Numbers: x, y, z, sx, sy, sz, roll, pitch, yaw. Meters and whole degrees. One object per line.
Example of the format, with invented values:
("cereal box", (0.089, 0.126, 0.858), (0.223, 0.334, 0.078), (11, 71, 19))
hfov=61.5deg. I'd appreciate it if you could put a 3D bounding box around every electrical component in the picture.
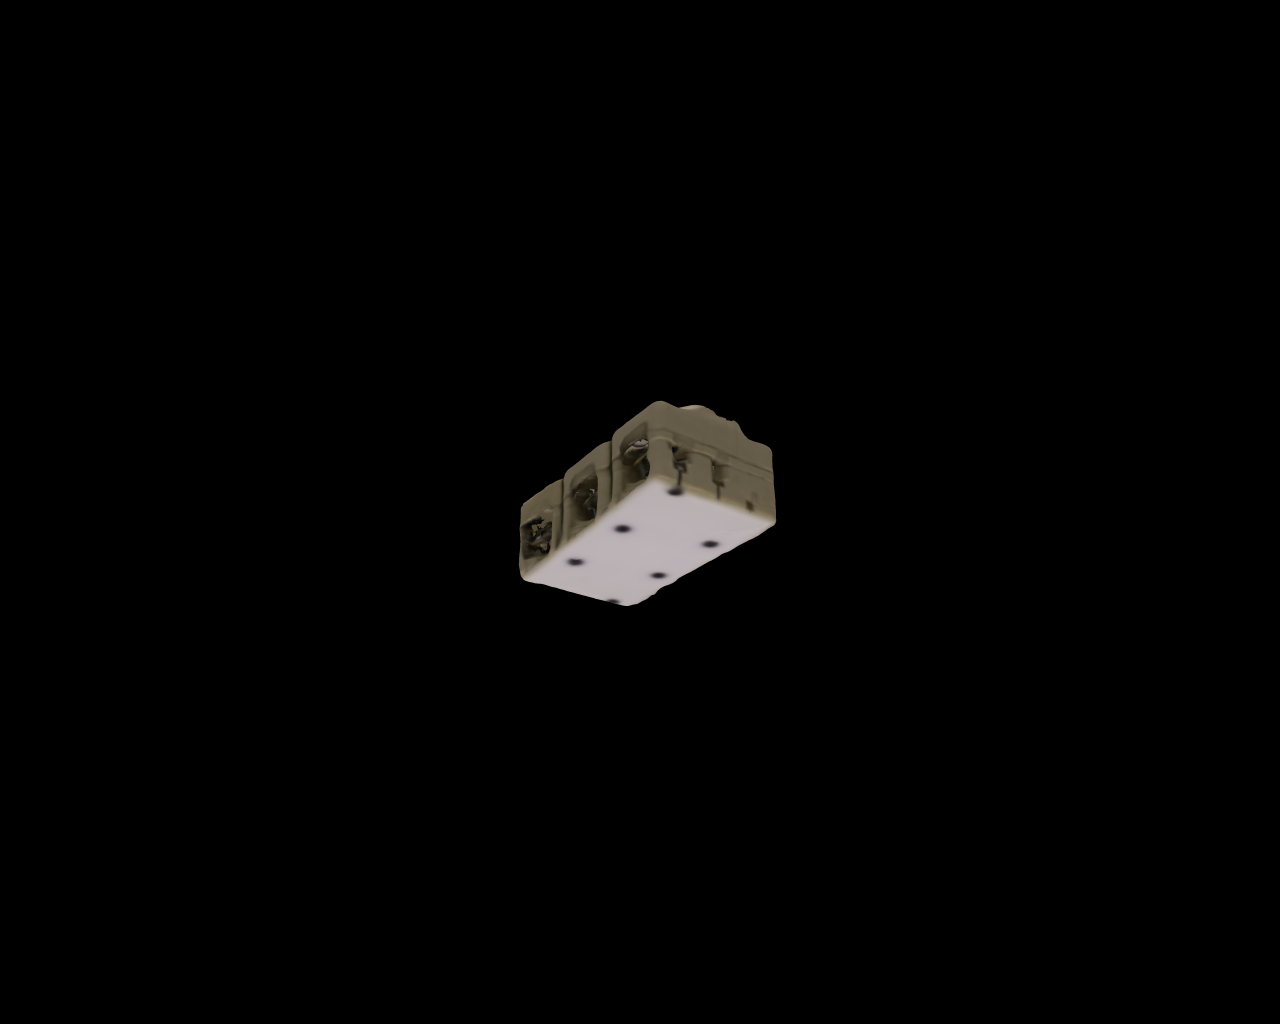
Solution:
("electrical component", (0.001, -0.003, 0.650), (0.089, 0.062, 0.150), (19, -34, -31))
